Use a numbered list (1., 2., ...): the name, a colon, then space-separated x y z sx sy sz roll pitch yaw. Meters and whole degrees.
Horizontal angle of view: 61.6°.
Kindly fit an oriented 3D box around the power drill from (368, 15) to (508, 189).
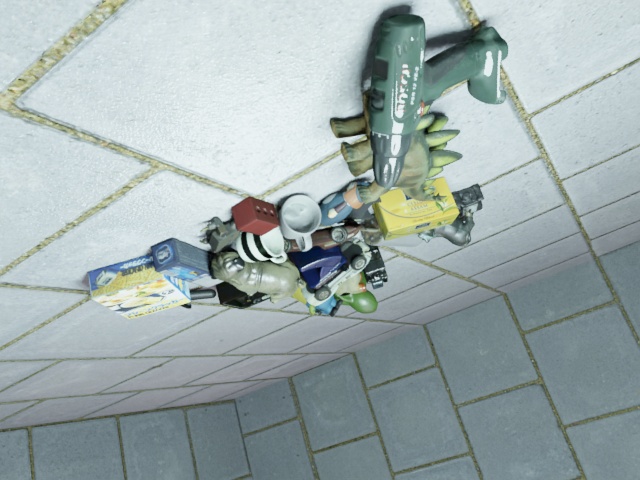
1. power drill: 0.157 -0.201 0.750 0.207 0.086 0.231 -18 124 -16

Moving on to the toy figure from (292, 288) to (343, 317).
1. toy figure: -0.027 0.151 1.498 0.089 0.180 0.082 -60 170 30

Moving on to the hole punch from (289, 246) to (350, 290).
1. hole punch: -0.010 0.036 1.278 0.116 0.142 0.092 -37 129 2

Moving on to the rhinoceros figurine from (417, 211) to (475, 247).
1. rhinoceros figurine: 0.279 -0.042 1.302 0.190 0.112 0.073 19 171 -12

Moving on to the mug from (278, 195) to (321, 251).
1. mug: -0.044 -0.029 1.110 0.081 0.109 0.107 -22 176 -18

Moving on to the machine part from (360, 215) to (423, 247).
1. machine part: 0.186 -0.022 1.349 0.243 0.079 0.079 1 153 -44

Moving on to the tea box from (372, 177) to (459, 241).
1. tea box: 0.214 -0.070 1.217 0.170 0.098 0.068 -17 161 -7

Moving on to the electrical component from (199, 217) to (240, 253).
1. electrical component: -0.205 -0.014 1.102 0.078 0.045 0.102 -40 173 -25

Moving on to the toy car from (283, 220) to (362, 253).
1. toy car: -0.002 -0.004 1.193 0.202 0.053 0.089 -9 -175 24

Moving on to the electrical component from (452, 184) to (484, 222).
1. electrical component: 0.373 -0.090 1.363 0.075 0.048 0.119 -20 160 9

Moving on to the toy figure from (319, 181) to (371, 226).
1. toy figure: 0.057 -0.080 1.113 0.057 0.064 0.154 34 130 -30

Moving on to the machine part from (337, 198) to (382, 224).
1. machine part: 0.089 -0.072 1.198 0.084 0.039 0.139 -1 157 -19

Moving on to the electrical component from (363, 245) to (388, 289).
1. electrical component: 0.140 0.062 1.446 0.058 0.134 0.114 -18 158 4

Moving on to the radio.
1. radio: -0.147 0.108 1.418 0.230 0.073 0.131 -21 159 12

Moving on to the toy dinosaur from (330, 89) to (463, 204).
1. toy dinosaur: 0.148 -0.145 0.953 0.199 0.105 0.471 -21 159 9

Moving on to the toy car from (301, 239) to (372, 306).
1. toy car: 0.040 0.078 1.317 0.202 0.074 0.056 -41 139 3

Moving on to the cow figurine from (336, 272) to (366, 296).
1. cow figurine: 0.045 0.073 1.420 0.127 0.086 0.194 -19 135 0

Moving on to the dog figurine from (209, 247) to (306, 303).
1. dog figurine: -0.138 0.078 1.218 0.172 0.121 0.190 -4 169 16

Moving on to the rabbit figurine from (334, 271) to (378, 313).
1. rabbit figurine: 0.103 0.132 1.545 0.159 0.170 0.121 -12 159 -17

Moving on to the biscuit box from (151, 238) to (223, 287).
1. biscuit box: -0.283 0.053 1.179 0.059 0.063 0.202 -22 159 14
